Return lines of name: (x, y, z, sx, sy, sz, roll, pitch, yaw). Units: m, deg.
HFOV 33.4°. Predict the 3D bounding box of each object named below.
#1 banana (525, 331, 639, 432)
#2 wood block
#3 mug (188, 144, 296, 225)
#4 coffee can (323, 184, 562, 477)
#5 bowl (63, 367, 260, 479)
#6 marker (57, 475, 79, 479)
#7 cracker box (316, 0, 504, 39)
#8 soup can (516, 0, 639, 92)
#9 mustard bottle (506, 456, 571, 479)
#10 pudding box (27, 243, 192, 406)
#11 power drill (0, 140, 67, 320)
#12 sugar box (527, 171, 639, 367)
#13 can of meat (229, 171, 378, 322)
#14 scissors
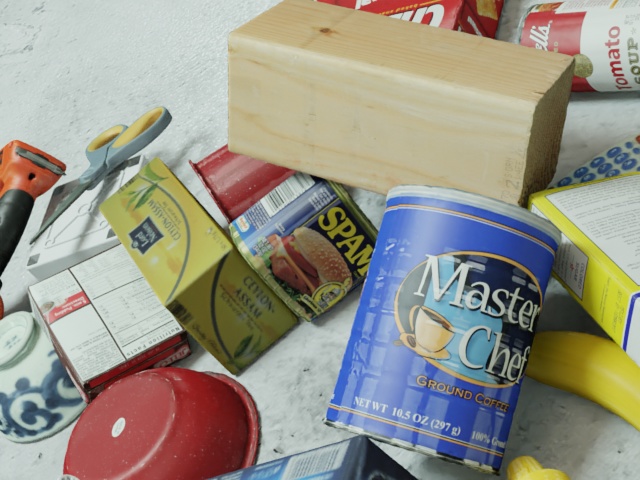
banana: (0.171, 0.097, 0.580, 0.069, 0.037, 0.198, -35, 38, 1)
wood block: (0.050, -0.088, 0.703, 0.206, 0.090, 0.090, 18, 35, 22)
mug: (-0.048, -0.047, 0.871, 0.081, 0.093, 0.117, -33, 1, -3)
coffee can: (0.070, 0.051, 0.605, 0.103, 0.102, 0.140, 8, 78, 43)
bowl: (-0.125, 0.146, 0.749, 0.162, 0.055, 0.162, -22, 40, 19)
marker: (-0.193, 0.210, 0.725, 0.121, 0.020, 0.020, -60, 33, 20)
cracker box: (0.075, -0.208, 0.940, 0.164, 0.072, 0.213, -7, 47, 34)
soup can: (0.204, -0.141, 0.774, 0.102, 0.068, 0.068, 5, 54, 41)
mustard bottle: (0.133, 0.179, 0.510, 0.096, 0.058, 0.192, -38, 37, 12)
pudding box: (-0.166, 0.064, 0.835, 0.090, 0.039, 0.114, -26, 55, -20)
power drill: (-0.306, 0.010, 0.978, 0.185, 0.057, 0.187, -15, 53, 56)
sugar box: (0.198, 0.025, 0.602, 0.093, 0.048, 0.176, -12, 37, -15)
can of meat: (-0.005, 0.001, 0.766, 0.084, 0.102, 0.057, -37, 40, 3)
scissors: (-0.211, -0.058, 0.958, 0.096, 0.016, 0.201, -1, 37, 47)
